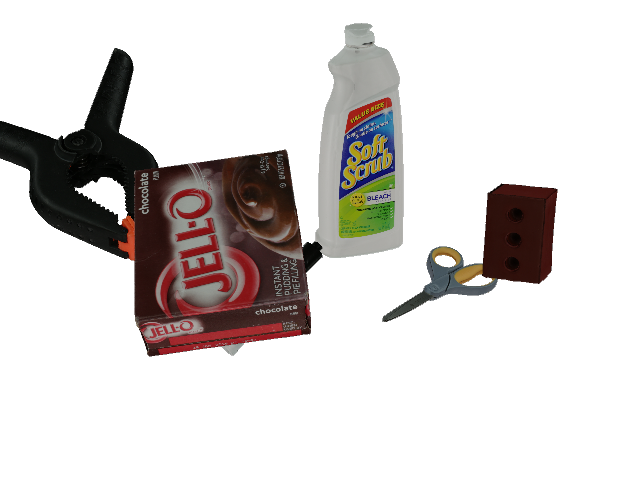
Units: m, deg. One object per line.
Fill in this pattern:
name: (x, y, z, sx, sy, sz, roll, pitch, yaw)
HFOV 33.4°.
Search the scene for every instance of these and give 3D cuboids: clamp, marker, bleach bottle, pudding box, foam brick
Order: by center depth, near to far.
pudding box: (-0.056, 0.005, 0.587, 0.090, 0.113, 0.039, -8, -43, -2)
clamp: (-0.174, -0.068, 0.800, 0.164, 0.036, 0.210, -29, 56, -26)
marker: (-0.040, 0.047, 0.901, 0.020, 0.121, 0.020, 39, -15, 13)
foam brick: (0.175, -0.007, 0.935, 0.053, 0.078, 0.051, 7, 16, 22)
bleach bottle: (0.039, -0.109, 1.168, 0.102, 0.251, 0.068, -8, 25, -10)

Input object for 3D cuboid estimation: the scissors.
scissors: (0.124, 0.048, 1.253, 0.201, 0.016, 0.096, -11, 40, -35)
